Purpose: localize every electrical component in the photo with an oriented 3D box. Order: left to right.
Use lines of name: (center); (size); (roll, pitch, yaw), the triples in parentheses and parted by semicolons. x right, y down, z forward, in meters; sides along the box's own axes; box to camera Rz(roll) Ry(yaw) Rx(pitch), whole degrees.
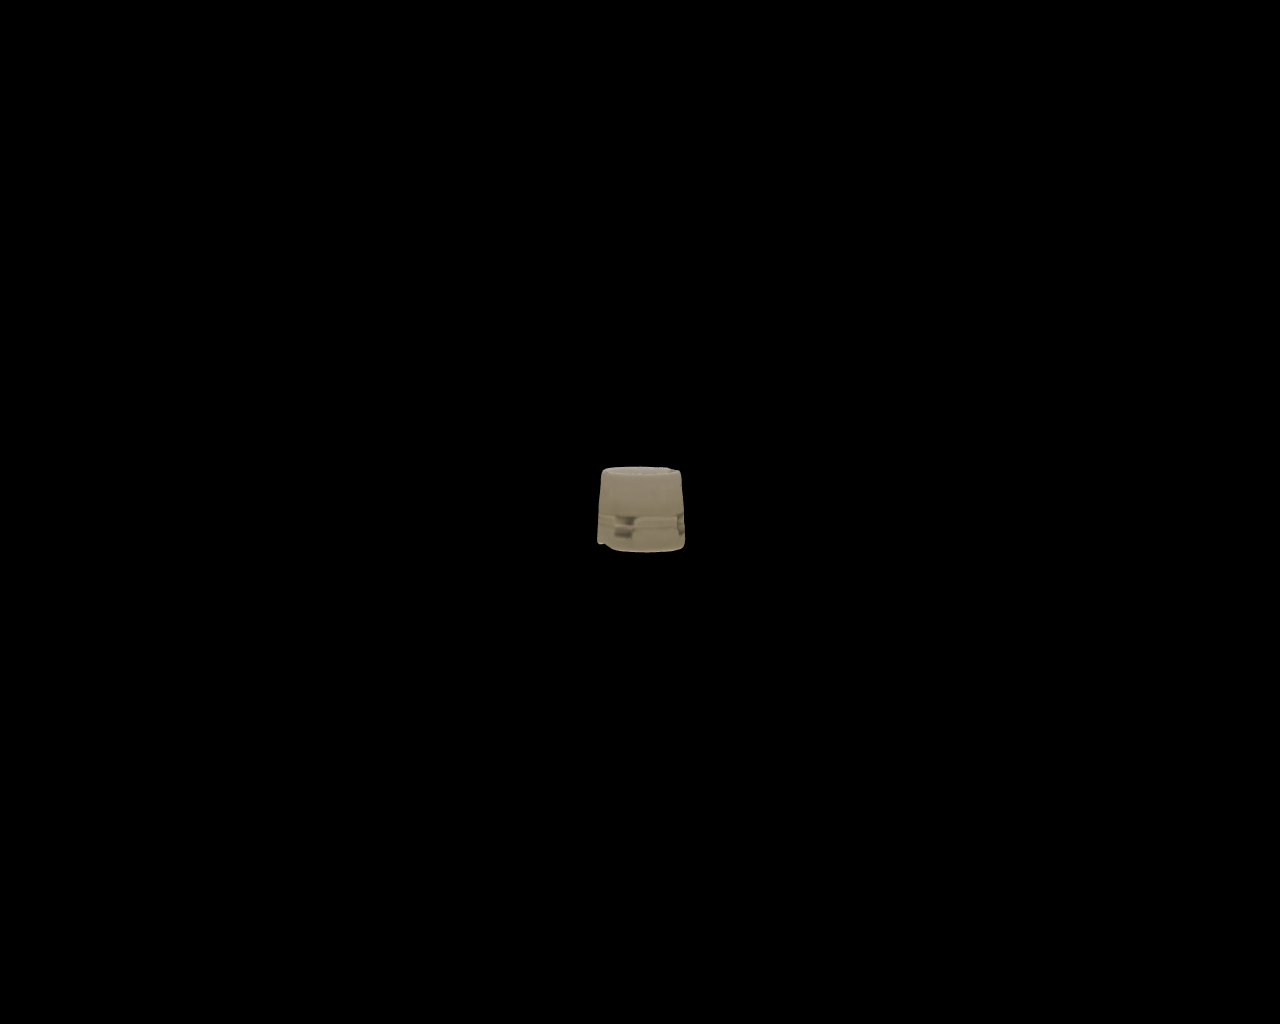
electrical component: (0.001, -0.003, 0.650); (0.055, 0.047, 0.055); (0, 8, 0)
